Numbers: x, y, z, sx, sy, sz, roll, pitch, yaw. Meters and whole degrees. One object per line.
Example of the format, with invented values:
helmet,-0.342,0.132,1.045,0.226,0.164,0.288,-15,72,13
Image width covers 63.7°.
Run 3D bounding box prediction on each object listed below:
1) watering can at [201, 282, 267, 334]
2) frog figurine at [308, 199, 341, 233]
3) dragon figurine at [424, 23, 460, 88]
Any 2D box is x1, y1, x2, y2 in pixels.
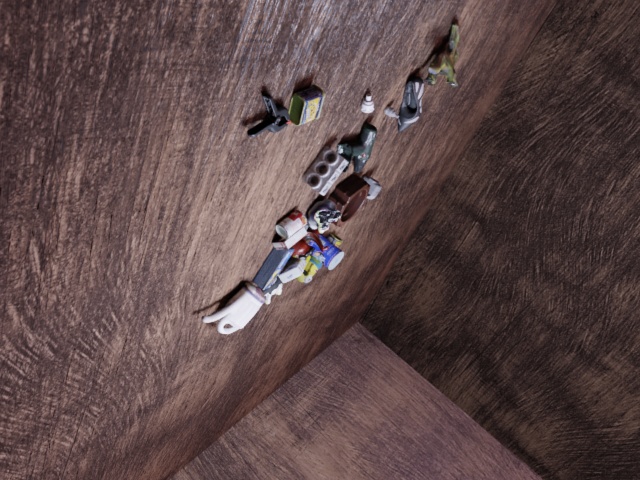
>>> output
watering can,-0.316,0.260,1.953,0.225,0.105,0.343,-50,162,-7
frog figurine,0.006,-0.106,2.097,0.137,0.122,0.161,-62,-164,6
dragon figurine,0.498,-0.740,2.047,0.412,0.122,0.241,-12,112,-70
